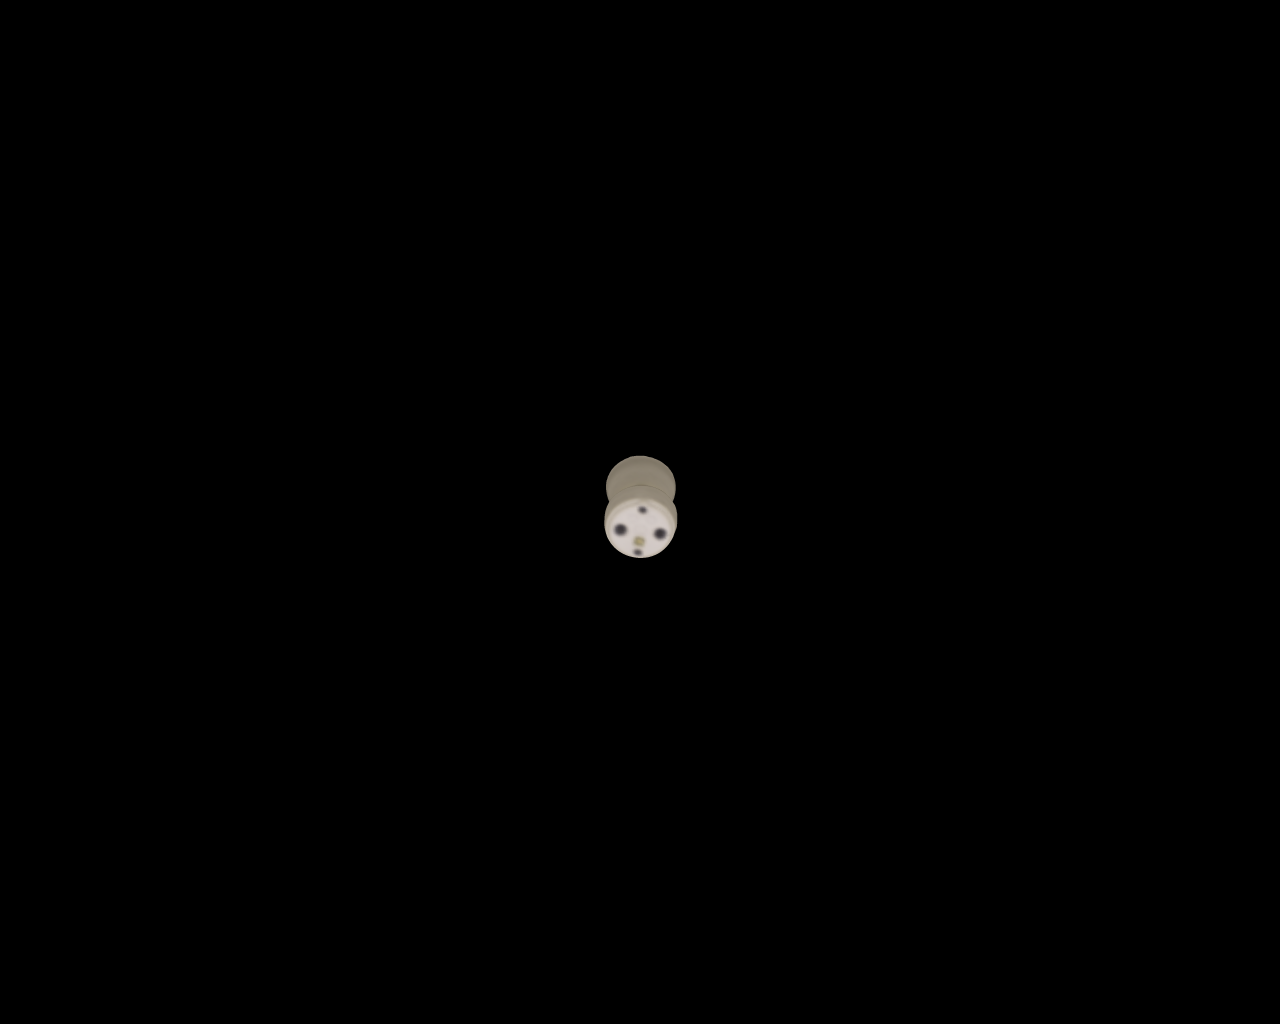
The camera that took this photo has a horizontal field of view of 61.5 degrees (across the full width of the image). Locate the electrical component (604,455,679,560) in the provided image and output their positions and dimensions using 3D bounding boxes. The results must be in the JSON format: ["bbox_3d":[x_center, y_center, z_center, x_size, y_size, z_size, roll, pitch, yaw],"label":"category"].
[{"bbox_3d":[0.001,-0.003,0.650,0.045,0.044,0.055,0,31,0],"label":"electrical component"}]
